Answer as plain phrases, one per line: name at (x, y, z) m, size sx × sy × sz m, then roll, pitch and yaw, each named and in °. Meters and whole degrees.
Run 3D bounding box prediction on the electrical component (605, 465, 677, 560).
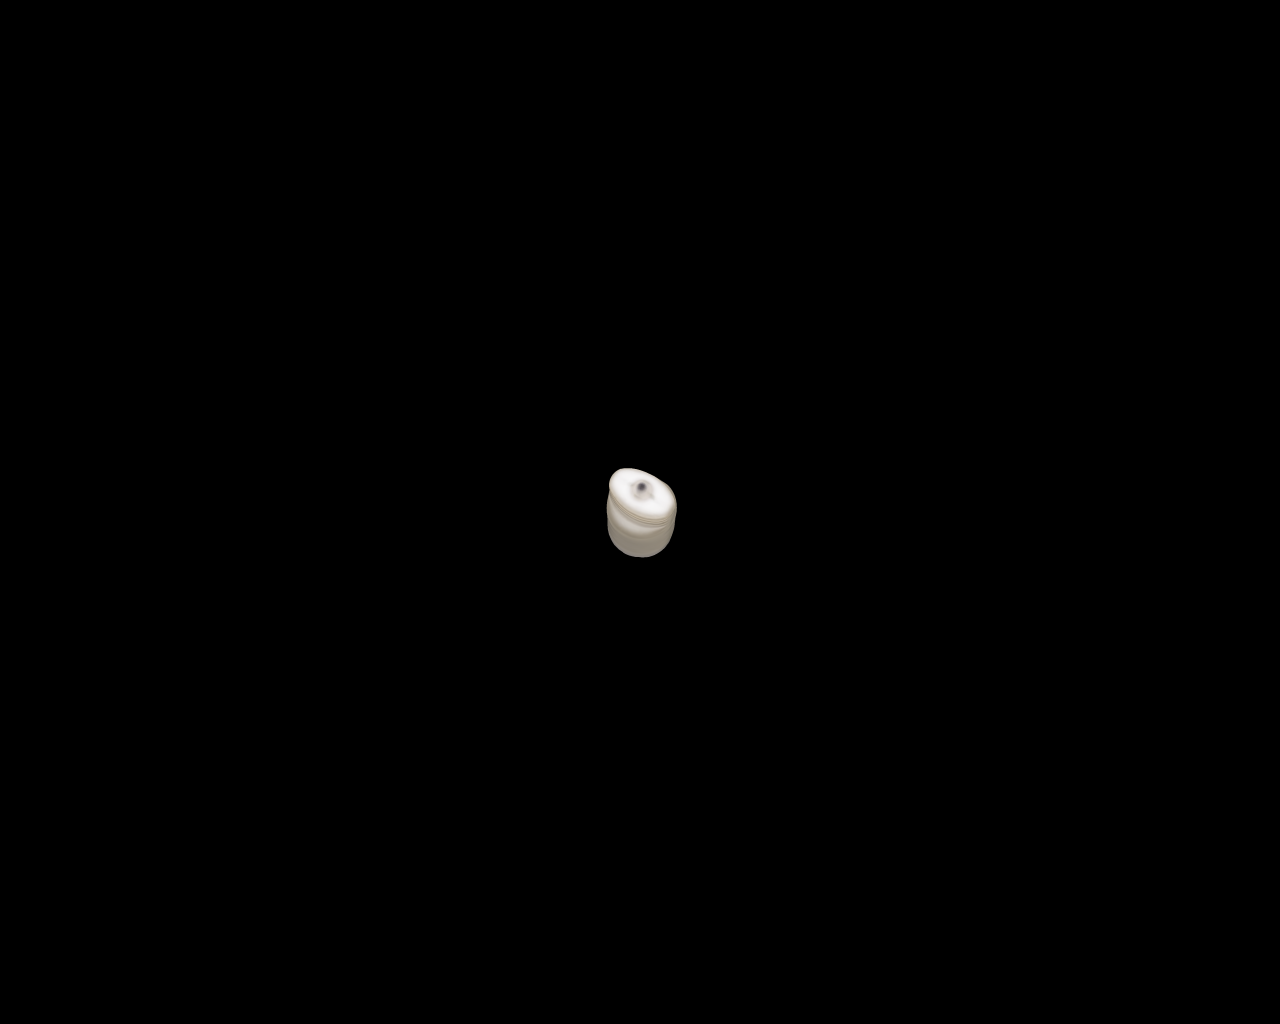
electrical component at (0.001, -0.003, 0.650) m, size 0.043 × 0.043 × 0.081 m, roll 0°, pitch -18°, yaw 0°
